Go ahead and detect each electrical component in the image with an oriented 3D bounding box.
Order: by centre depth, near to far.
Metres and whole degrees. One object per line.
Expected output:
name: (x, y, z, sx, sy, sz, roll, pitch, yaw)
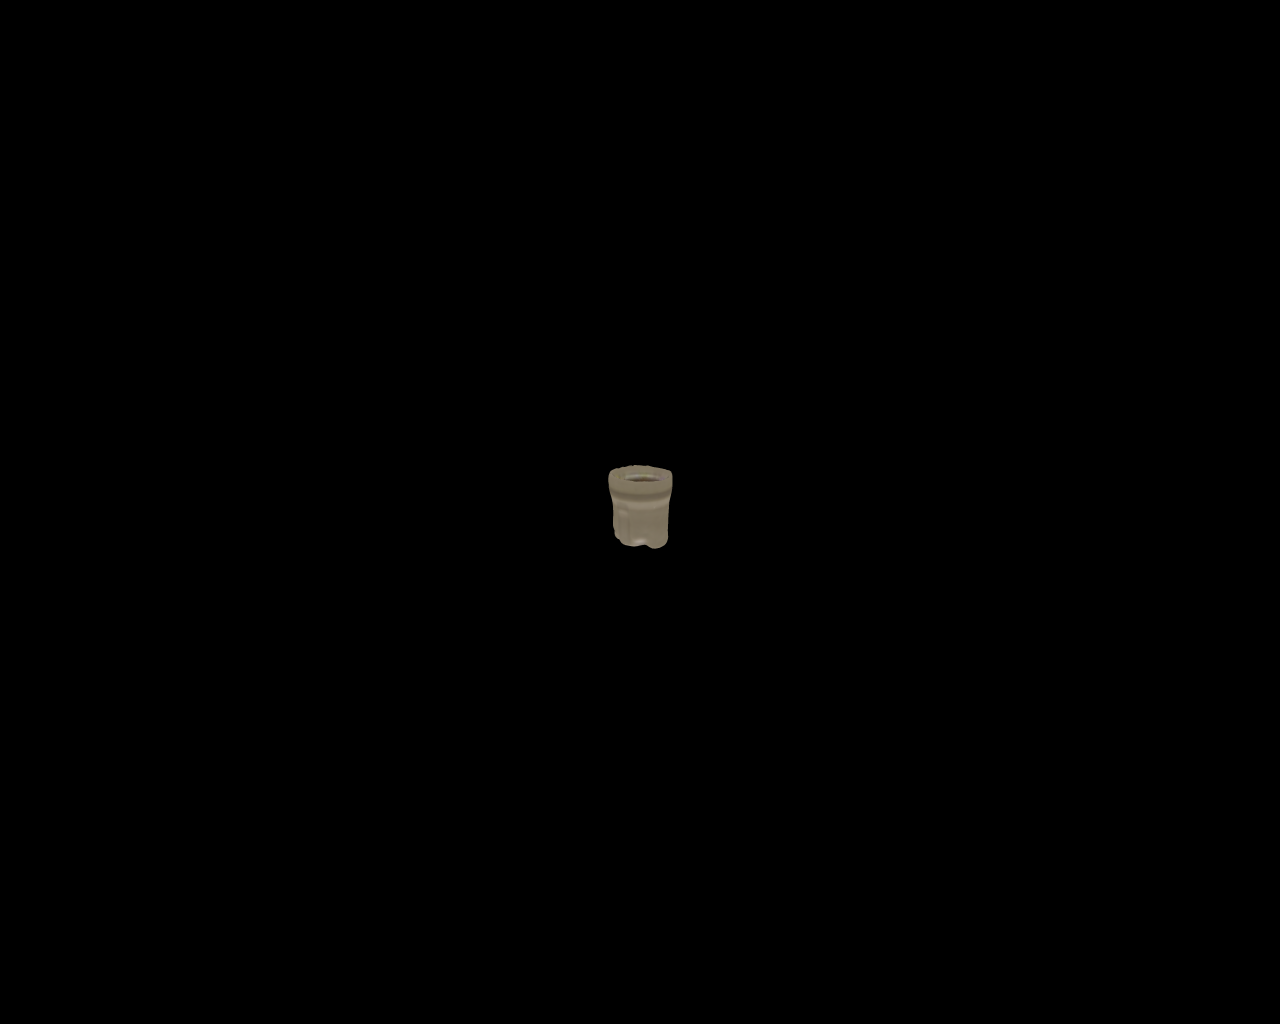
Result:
electrical component: (0.001, -0.003, 0.650, 0.040, 0.046, 0.040, 0, 18, 0)
